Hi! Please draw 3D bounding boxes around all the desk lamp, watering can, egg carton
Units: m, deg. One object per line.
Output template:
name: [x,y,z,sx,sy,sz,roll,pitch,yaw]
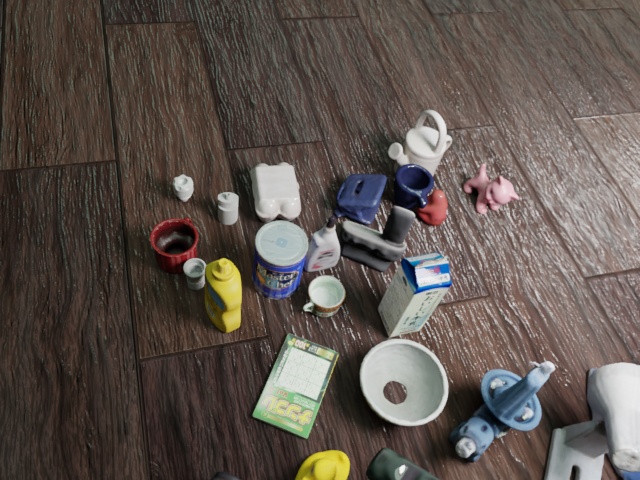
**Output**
desk lamp: [0.505,0.345,1.008,0.118,0.213,0.203,24,55,7]
watering can: [0.242,-0.219,1.356,0.100,0.194,0.173,38,58,16]
egg carton: [-0.100,-0.109,1.294,0.107,0.069,0.150,-5,57,-13]

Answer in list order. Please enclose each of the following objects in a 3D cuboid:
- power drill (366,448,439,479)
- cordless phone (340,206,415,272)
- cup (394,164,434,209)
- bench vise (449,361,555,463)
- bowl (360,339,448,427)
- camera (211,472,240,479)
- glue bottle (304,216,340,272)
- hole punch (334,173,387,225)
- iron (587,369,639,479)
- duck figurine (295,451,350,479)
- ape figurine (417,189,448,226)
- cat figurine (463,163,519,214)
power drill: [0.167,0.426,0.894,0.229,0.208,0.076,34,57,13]
cordless phone: [0.122,-0.028,1.209,0.147,0.185,0.094,19,55,3]
cup: [0.214,-0.105,1.334,0.092,0.095,0.117,-9,58,-16]
bench vise: [0.329,0.303,1.000,0.121,0.220,0.208,29,56,10]
bowl: [0.150,0.276,1.075,0.167,0.075,0.167,5,55,-7]
camera: [-0.150,0.443,0.890,0.143,0.101,0.137,23,55,6]
glue bottle: [0.011,0.004,1.174,0.078,0.173,0.037,-15,60,-19]
hole punch: [0.092,-0.103,1.312,0.101,0.091,0.109,20,55,4]
iron: [0.604,0.340,1.074,0.119,0.141,0.258,-9,58,-16]
duck figurine: [0.007,0.391,0.963,0.105,0.086,0.077,-28,65,-26]
ape figurine: [0.267,-0.083,1.330,0.078,0.092,0.076,-7,58,-15]
cat figurine: [0.413,-0.125,1.370,0.067,0.118,0.127,-15,60,-19]
